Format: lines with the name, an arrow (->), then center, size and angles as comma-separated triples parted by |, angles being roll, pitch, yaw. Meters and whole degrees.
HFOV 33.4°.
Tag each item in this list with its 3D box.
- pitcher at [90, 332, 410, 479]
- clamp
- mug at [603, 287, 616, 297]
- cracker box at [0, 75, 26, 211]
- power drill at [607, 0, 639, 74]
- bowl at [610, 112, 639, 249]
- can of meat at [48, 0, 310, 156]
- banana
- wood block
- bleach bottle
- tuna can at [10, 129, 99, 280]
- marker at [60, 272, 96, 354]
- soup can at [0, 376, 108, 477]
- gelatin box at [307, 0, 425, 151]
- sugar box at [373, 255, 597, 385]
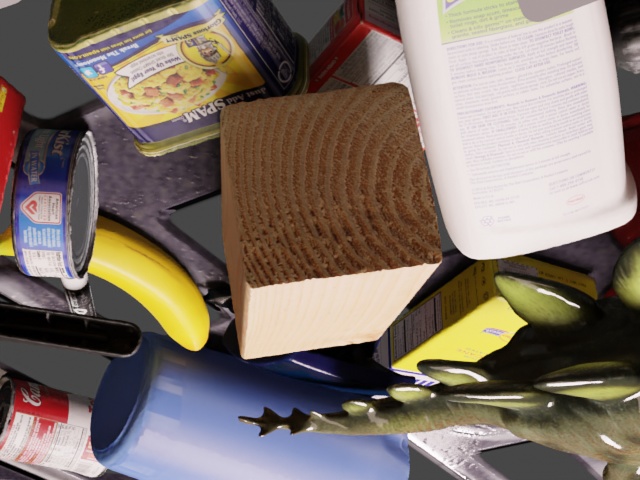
pitcher -> -0.062, 0.168, 0.868 | 0.242, 0.149, 0.145 | 24, 167, -27
clamp -> -0.237, 0.052, 0.734 | 0.210, 0.036, 0.164 | -10, 150, 41
mug -> 0.249, 0.064, 0.753 | 0.081, 0.093, 0.117 | 13, 118, -12
cracker box -> -0.268, 0.001, 0.572 | 0.214, 0.164, 0.072 | -18, 141, 26
power drill -> 0.195, -0.148, 0.440 | 0.185, 0.057, 0.187 | -13, 147, 19
bowl -> 0.222, -0.014, 0.599 | 0.162, 0.055, 0.162 | 14, 164, 4
can of meat -> -0.069, -0.096, 0.519 | 0.102, 0.057, 0.084 | -15, 143, 21
banana -> -0.134, 0.023, 0.723 | 0.070, 0.037, 0.197 | -27, 138, 33
wood block -> -0.004, 0.000, 0.576 | 0.090, 0.090, 0.206 | -8, 166, -7
bleach bottle -> 0.086, -0.104, 0.475 | 0.102, 0.068, 0.251 | -15, 133, 1
tuna can -> -0.150, -0.021, 0.609 | 0.033, 0.086, 0.086 | 3, 148, -2
marker -> -0.175, 0.051, 0.785 | 0.020, 0.020, 0.121 | 2, 147, -3
soup can -> -0.231, 0.162, 0.914 | 0.102, 0.068, 0.069 | 21, 142, -30
gelatin box -> 0.037, -0.086, 0.560 | 0.089, 0.030, 0.073 | 18, 141, -26
sugar box -> 0.114, 0.072, 0.794 | 0.093, 0.048, 0.176 | 16, 143, -23
